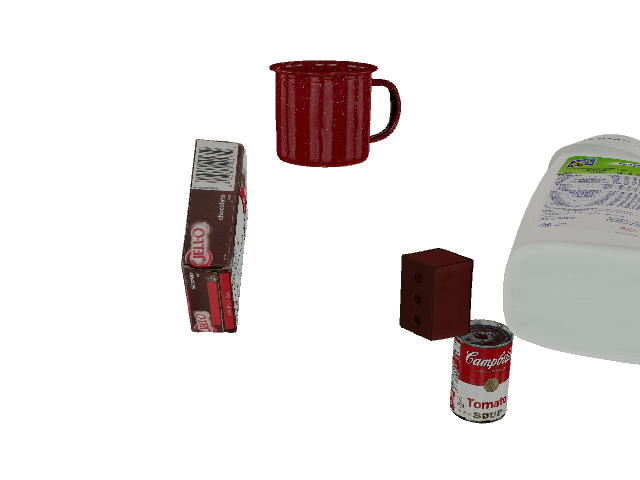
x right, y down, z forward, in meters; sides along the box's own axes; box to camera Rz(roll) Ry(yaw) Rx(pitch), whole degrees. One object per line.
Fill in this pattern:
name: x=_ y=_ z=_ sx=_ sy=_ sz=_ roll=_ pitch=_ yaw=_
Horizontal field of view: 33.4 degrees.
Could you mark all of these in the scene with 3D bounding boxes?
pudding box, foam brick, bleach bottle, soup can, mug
pudding box: x=-0.075 y=-0.002 z=0.771 sx=0.039 sy=0.113 sz=0.090 roll=4 pitch=-34 yaw=0
foam brick: x=0.113 y=0.052 z=1.050 sx=0.051 sy=0.078 sz=0.053 roll=-11 pitch=19 yaw=-33
bleach bottle: x=0.181 y=-0.014 z=0.660 sx=0.103 sy=0.068 sz=0.250 roll=8 pitch=25 yaw=18
soup can: x=0.186 y=0.152 z=1.242 sx=0.068 sy=0.102 sz=0.068 roll=1 pitch=22 yaw=0
mug: x=0.014 y=-0.111 z=0.926 sx=0.117 sy=0.081 sz=0.093 roll=-5 pitch=16 yaw=-18
